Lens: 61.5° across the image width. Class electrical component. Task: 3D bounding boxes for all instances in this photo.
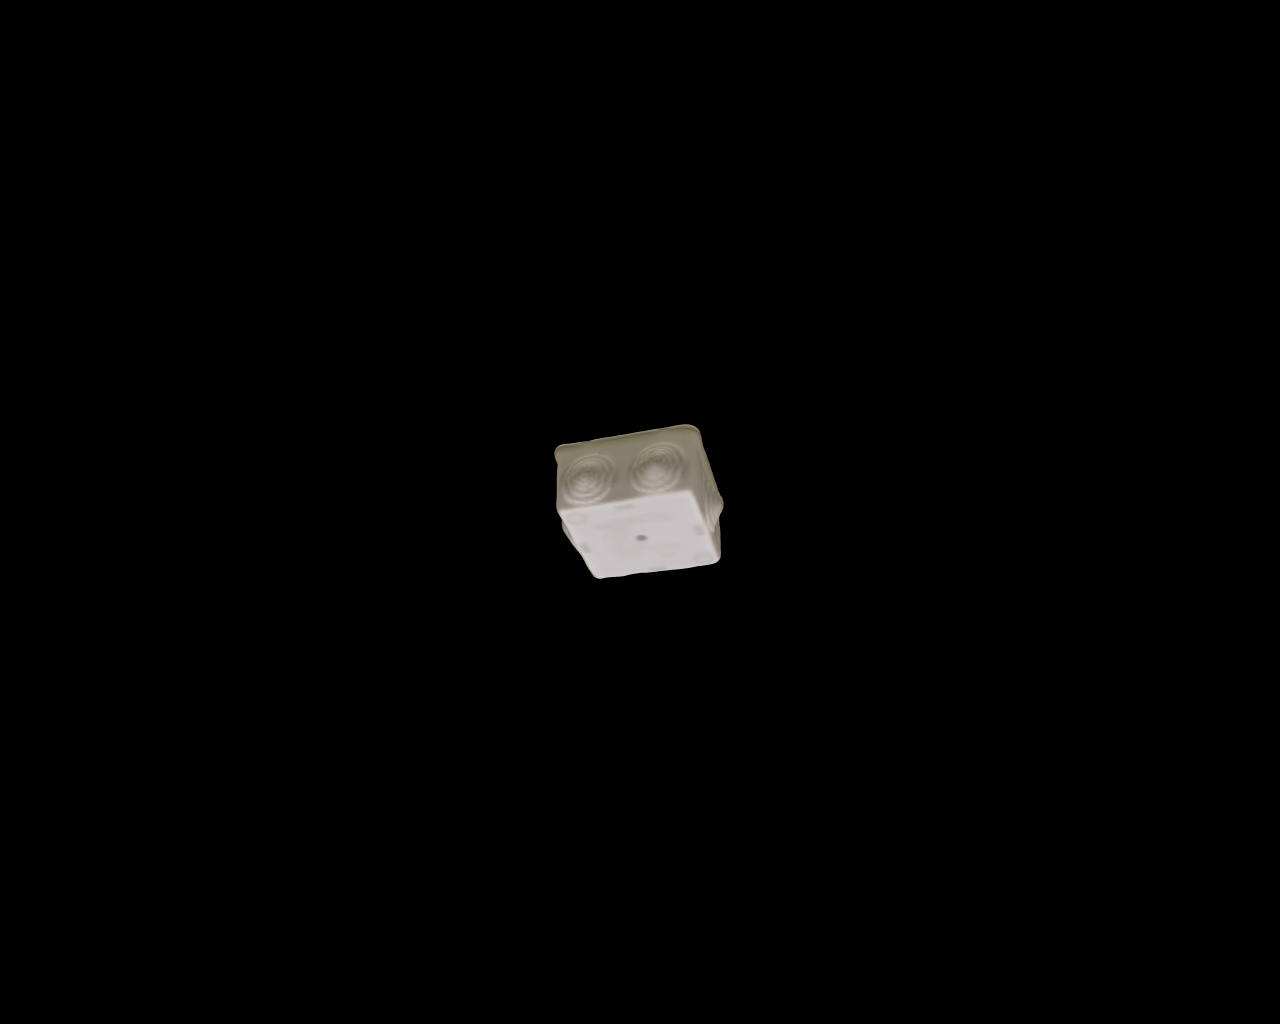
[{"bbox_3d":[0.001,-0.003,0.650,0.100,0.048,0.099,-8,-35,11],"label":"electrical component"}]
